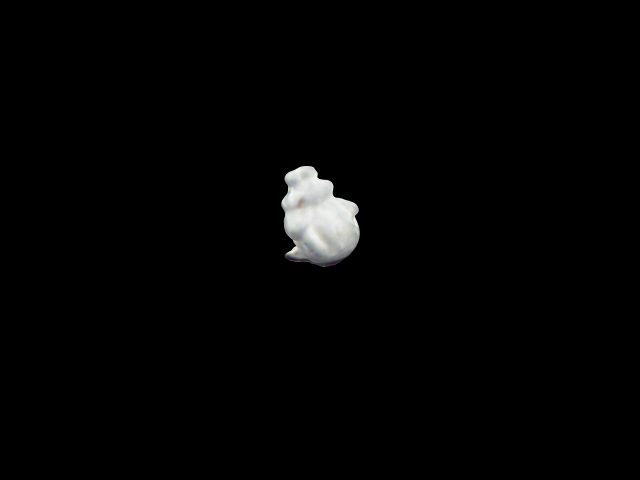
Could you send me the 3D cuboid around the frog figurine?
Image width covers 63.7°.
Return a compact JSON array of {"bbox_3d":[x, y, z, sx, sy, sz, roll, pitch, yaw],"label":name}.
[{"bbox_3d":[0.003,-0.043,0.850,0.138,0.156,0.124,-13,29,-25],"label":"frog figurine"}]
